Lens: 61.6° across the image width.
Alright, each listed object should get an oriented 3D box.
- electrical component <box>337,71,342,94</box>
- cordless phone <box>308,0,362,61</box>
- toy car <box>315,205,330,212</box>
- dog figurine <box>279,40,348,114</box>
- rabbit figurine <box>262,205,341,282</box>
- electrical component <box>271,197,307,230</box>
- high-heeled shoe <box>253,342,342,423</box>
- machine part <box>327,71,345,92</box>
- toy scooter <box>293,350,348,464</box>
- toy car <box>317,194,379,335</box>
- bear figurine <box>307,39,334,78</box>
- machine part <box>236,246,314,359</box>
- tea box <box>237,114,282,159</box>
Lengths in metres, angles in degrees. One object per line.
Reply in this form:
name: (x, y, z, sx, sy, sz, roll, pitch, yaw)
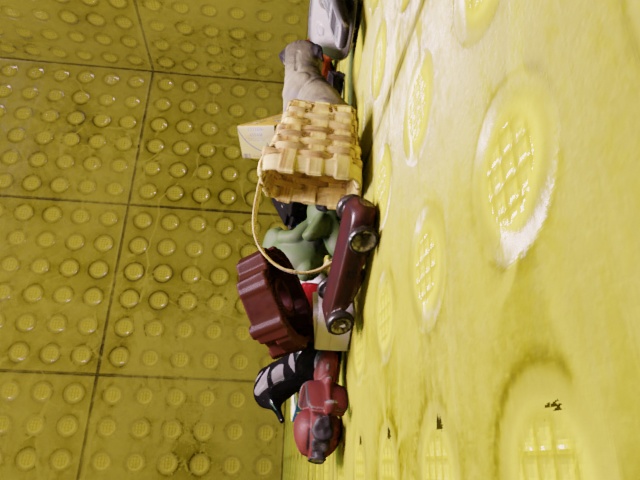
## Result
electrical component: (0.036, -0.334, 1.182, 0.093, 0.021, 0.063, 98, 174, -45)
cordless phone: (0.031, -0.365, 0.942, 0.146, 0.089, 0.184, 100, 168, -50)
toy car: (-0.006, -0.119, 0.969, 0.103, 0.162, 0.109, -28, -58, -49)
dog figurine: (-0.003, -0.266, 0.940, 0.121, 0.173, 0.190, 0, -87, -54)
rabbit figurine: (-0.018, -0.017, 1.008, 0.170, 0.121, 0.159, -62, 19, 7)
electrical component: (-0.059, -0.102, 1.088, 0.115, 0.058, 0.134, 58, 155, 25)
high-heeled shoe: (-0.041, 0.210, 0.962, 0.248, 0.086, 0.145, -59, 27, 11)
machine part: (0.032, -0.276, 1.107, 0.084, 0.039, 0.139, 92, 180, -79)
toy scooter: (0.004, 0.265, 0.820, 0.135, 0.075, 0.183, -130, 48, -81)
toy car: (0.037, 0.036, 0.711, 0.089, 0.053, 0.202, -112, 28, -54)
bear figurine: (-0.017, -0.435, 1.287, 0.195, 0.132, 0.120, 88, -178, -79)
machine part: (-0.068, 0.094, 0.835, 0.179, 0.056, 0.179, 60, -165, -28)
tea box: (-0.070, -0.211, 1.069, 0.169, 0.098, 0.068, -31, -60, -50)
